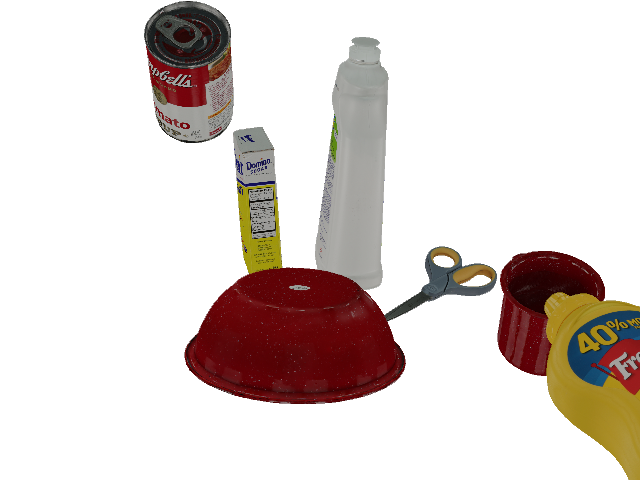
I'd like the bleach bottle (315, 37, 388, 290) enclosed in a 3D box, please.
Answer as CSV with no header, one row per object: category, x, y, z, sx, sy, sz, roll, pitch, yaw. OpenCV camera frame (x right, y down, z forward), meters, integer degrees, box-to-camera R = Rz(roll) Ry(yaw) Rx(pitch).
bleach bottle,0.037,-0.080,1.096,0.068,0.251,0.102,0,28,-9

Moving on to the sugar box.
sugar box,-0.079,-0.043,1.326,0.048,0.176,0.093,-10,24,-9

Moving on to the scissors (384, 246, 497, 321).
scissors,0.121,0.048,1.248,0.201,0.016,0.096,-11,40,-35

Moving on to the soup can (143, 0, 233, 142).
soup can,-0.106,-0.136,0.874,0.068,0.068,0.102,0,-31,-3

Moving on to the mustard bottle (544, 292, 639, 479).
mustard bottle,0.189,0.086,0.622,0.096,0.058,0.192,-17,33,-15

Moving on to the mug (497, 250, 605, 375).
mug,0.203,0.062,0.987,0.093,0.081,0.117,-12,41,-15

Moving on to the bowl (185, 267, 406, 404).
bowl,-0.017,0.059,0.770,0.162,0.055,0.162,2,17,-1
